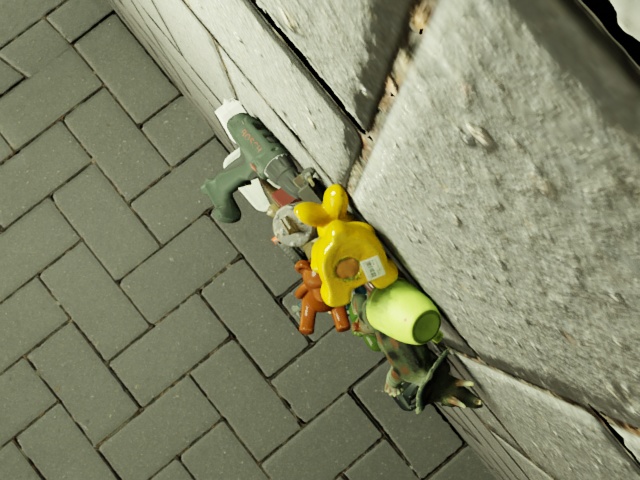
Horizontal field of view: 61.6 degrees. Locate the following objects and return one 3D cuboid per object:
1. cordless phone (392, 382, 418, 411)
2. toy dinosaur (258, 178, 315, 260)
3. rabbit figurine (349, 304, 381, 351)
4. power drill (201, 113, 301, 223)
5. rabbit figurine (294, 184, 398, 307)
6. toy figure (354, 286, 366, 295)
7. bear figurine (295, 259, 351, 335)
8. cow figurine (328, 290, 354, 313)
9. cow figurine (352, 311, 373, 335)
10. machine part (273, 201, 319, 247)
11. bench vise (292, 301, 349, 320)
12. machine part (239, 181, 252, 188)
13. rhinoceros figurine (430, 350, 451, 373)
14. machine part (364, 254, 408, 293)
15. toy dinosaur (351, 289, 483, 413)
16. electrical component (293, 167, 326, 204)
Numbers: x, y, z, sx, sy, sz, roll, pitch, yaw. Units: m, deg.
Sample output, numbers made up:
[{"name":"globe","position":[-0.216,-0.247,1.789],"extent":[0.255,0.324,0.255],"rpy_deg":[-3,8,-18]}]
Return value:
[{"name":"cordless phone","position":[0.214,0.313,1.335],"extent":[0.184,0.146,0.088],"rpy_deg":[49,165,39]},{"name":"toy dinosaur","position":[-0.003,-0.004,1.261],"extent":[0.471,0.105,0.198],"rpy_deg":[51,-177,-10]},{"name":"rabbit figurine","position":[0.151,0.227,1.506],"extent":[0.170,0.121,0.158],"rpy_deg":[-108,6,-57]},{"name":"power drill","position":[-0.142,-0.122,1.077],"extent":[0.086,0.207,0.232],"rpy_deg":[-13,-115,-49]},{"name":"rabbit figurine","position":[0.026,-0.001,0.839],"extent":[0.162,0.122,0.173],"rpy_deg":[55,-169,-21]},{"name":"toy figure","position":[0.138,0.153,1.206],"extent":[0.180,0.082,0.089],"rpy_deg":[54,178,-4]},{"name":"bear figurine","position":[0.008,0.115,1.128],"extent":[0.195,0.120,0.132],"rpy_deg":[95,170,-69]},{"name":"cow figurine","position":[0.054,0.117,1.386],"extent":[0.098,0.068,0.167],"rpy_deg":[58,-145,-5]},{"name":"cow figurine","position":[0.146,0.203,1.351],"extent":[0.127,0.085,0.195],"rpy_deg":[11,162,-15]},{"name":"machine part","position":[-0.027,-0.034,1.000],"extent":[0.079,0.079,0.243],"rpy_deg":[51,-165,2]},{"name":"bench vise","position":[0.026,0.171,1.626],"extent":[0.129,0.241,0.223],"rpy_deg":[53,162,30]},{"name":"machine part","position":[-0.167,-0.175,1.207],"extent":[0.139,0.039,0.084],"rpy_deg":[-90,7,-46]},{"name":"rhinoceros figurine","position":[0.225,0.265,1.226],"extent":[0.112,0.073,0.190],"rpy_deg":[50,168,-31]},{"name":"machine part","position":[0.100,0.061,0.957],"extent":[0.179,0.056,0.179],"rpy_deg":[52,176,5]},{"name":"toy dinosaur","position":[0.154,0.178,1.056],"extent":[0.405,0.131,0.192],"rpy_deg":[59,162,12]},{"name":"electrical component","position":[-0.001,-0.078,0.934],"extent":[0.102,0.045,0.078],"rpy_deg":[53,-156,-3]}]
